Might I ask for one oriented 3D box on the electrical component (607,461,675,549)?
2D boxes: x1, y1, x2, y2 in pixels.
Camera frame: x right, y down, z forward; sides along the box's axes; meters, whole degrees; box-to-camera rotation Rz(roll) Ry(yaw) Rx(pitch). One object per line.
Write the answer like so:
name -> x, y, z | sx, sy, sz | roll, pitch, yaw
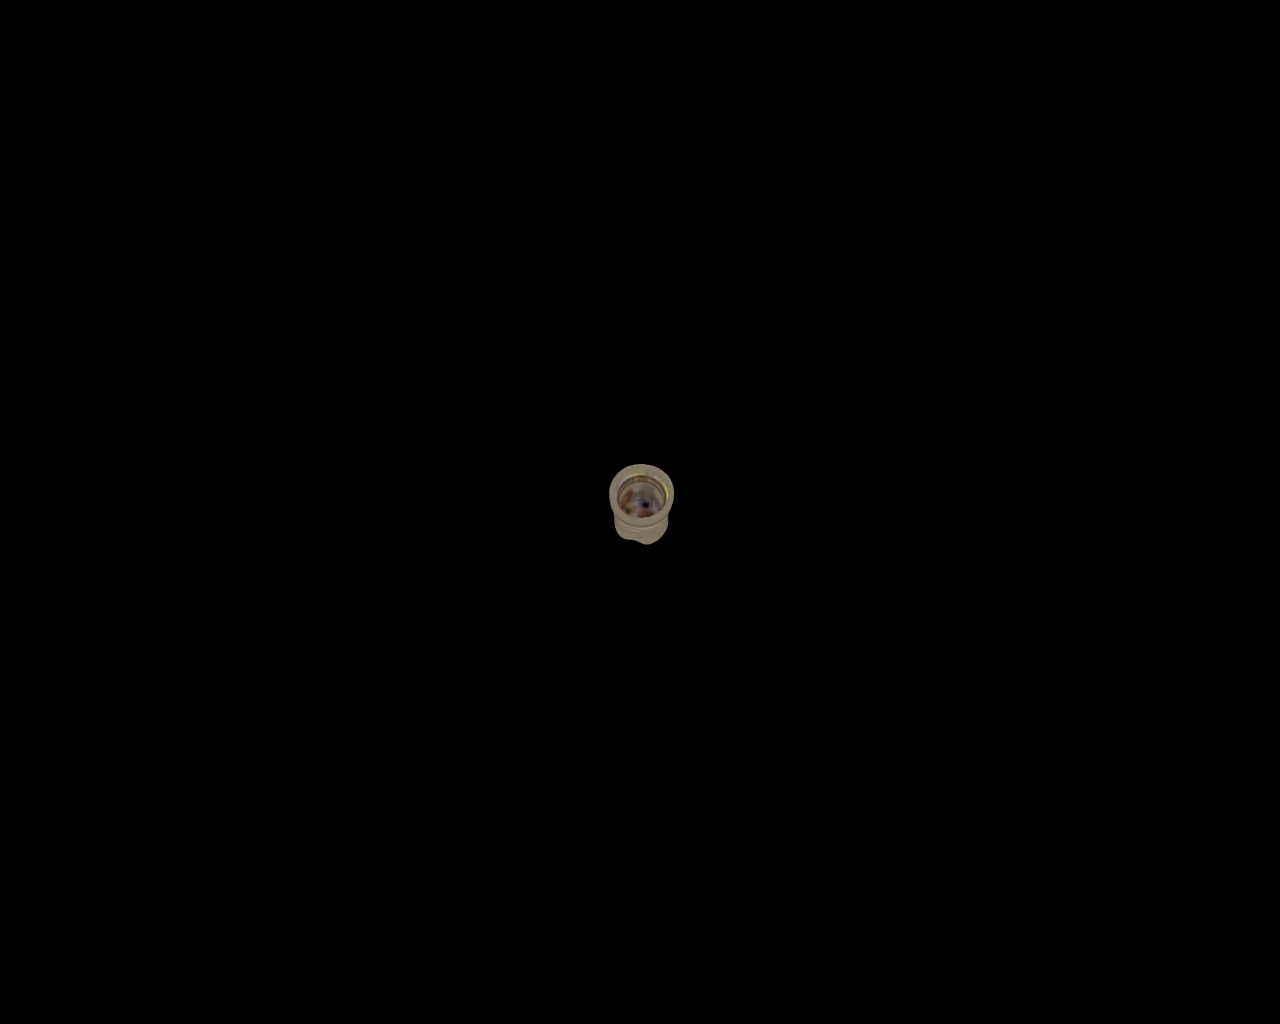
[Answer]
electrical component -> 0.001, -0.003, 0.650 | 0.040, 0.040, 0.046 | 0, -27, 0
